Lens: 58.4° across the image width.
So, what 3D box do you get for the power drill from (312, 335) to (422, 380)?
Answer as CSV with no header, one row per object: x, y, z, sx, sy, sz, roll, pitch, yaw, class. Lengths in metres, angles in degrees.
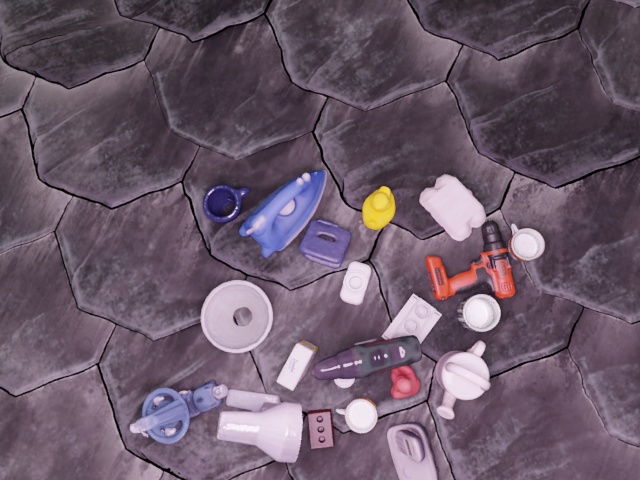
0.102,0.257,1.236,0.229,0.208,0.075,-15,80,2,power drill

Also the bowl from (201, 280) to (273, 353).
-0.187,0.179,1.338,0.167,0.075,0.167,-1,81,4,bowl

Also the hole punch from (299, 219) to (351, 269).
0.012,0.005,1.344,0.108,0.091,0.101,18,82,7,hole punch

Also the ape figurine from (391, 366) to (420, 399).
0.187,0.321,1.278,0.076,0.092,0.078,35,85,9,ape figurine

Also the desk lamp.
-0.129,0.396,1.228,0.203,0.213,0.118,6,81,6,desk lamp

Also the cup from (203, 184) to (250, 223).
-0.214,-0.086,1.374,0.118,0.095,0.091,-30,80,-1,cup

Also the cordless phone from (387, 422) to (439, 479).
0.201,0.467,1.206,0.094,0.185,0.147,-19,80,1,cordless phone

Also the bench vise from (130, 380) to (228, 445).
-0.313,0.360,1.244,0.207,0.220,0.121,-42,80,-3,bench vise

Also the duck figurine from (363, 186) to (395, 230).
0.139,-0.079,1.350,0.077,0.086,0.105,22,83,8,duck figurine

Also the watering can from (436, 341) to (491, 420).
0.307,0.297,1.221,0.101,0.194,0.173,8,81,6,watering can

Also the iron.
-0.078,-0.087,1.340,0.118,0.141,0.258,41,86,10,iron

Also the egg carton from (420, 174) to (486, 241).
0.313,-0.078,1.345,0.107,0.069,0.150,-41,80,-3,egg carton
